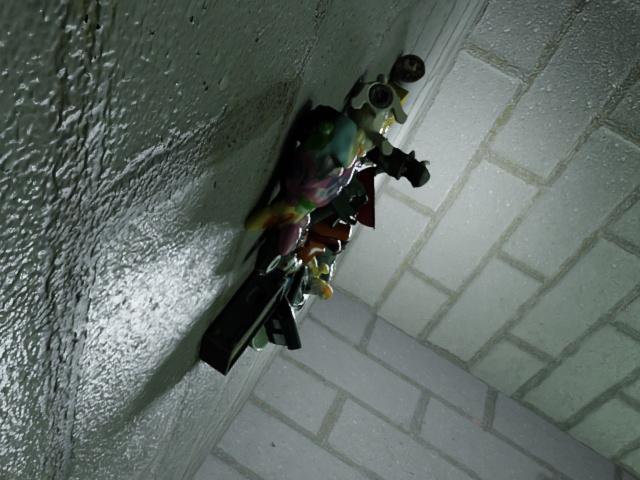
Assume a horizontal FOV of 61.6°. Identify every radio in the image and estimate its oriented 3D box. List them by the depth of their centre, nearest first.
[{"bbox_3d":[-0.162,0.168,1.163,0.229,0.073,0.131,-55,173,-34],"label":"radio"}]

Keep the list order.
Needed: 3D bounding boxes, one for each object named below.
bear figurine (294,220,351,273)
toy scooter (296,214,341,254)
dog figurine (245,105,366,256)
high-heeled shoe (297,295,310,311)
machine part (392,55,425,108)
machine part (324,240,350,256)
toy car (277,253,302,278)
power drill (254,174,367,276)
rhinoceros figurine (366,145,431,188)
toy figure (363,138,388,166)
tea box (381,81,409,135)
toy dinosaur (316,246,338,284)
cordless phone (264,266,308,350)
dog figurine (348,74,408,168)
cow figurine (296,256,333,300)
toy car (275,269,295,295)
[{"bbox_3d":[-0.007,-0.005,1.318,0.195,0.132,0.120,106,-11,-46],"label":"bear figurine"},{"bbox_3d":[0.006,-0.044,1.186,0.184,0.135,0.075,-59,172,-7],"label":"toy scooter"},{"bbox_3d":[-0.027,-0.087,0.862,0.219,0.108,0.191,-55,174,-11],"label":"dog figurine"},{"bbox_3d":[-0.080,0.166,1.688,0.249,0.086,0.145,-29,163,-52],"label":"high-heeled shoe"},{"bbox_3d":[0.225,-0.409,1.397,0.079,0.079,0.243,-58,173,-6],"label":"machine part"},{"bbox_3d":[0.011,-0.014,1.386,0.039,0.139,0.084,5,121,-57],"label":"machine part"},{"bbox_3d":[-0.083,0.042,1.175,0.056,0.073,0.201,-54,174,-2],"label":"toy car"},{"bbox_3d":[-0.015,-0.036,1.028,0.207,0.086,0.232,-30,-157,47],"label":"power drill"},{"bbox_3d":[0.163,-0.172,1.195,0.112,0.191,0.073,-1,120,-37],"label":"rhinoceros figurine"},{"bbox_3d":[0.139,-0.256,1.461,0.089,0.082,0.180,-55,171,-6],"label":"toy figure"},{"bbox_3d":[0.147,-0.309,1.313,0.170,0.068,0.098,-54,171,-44],"label":"tea box"},{"bbox_3d":[0.013,0.022,1.696,0.192,0.131,0.404,-70,-179,-50],"label":"toy dinosaur"},{"bbox_3d":[-0.066,0.167,1.353,0.146,0.089,0.184,80,26,-43],"label":"cordless phone"},{"bbox_3d":[0.087,-0.244,1.133,0.172,0.121,0.191,-64,-166,-5],"label":"dog figurine"},{"bbox_3d":[-0.030,0.090,1.438,0.098,0.167,0.068,-30,162,38],"label":"cow figurine"},{"bbox_3d":[-0.104,0.154,1.432,0.161,0.103,0.109,-56,175,-3],"label":"toy car"}]
